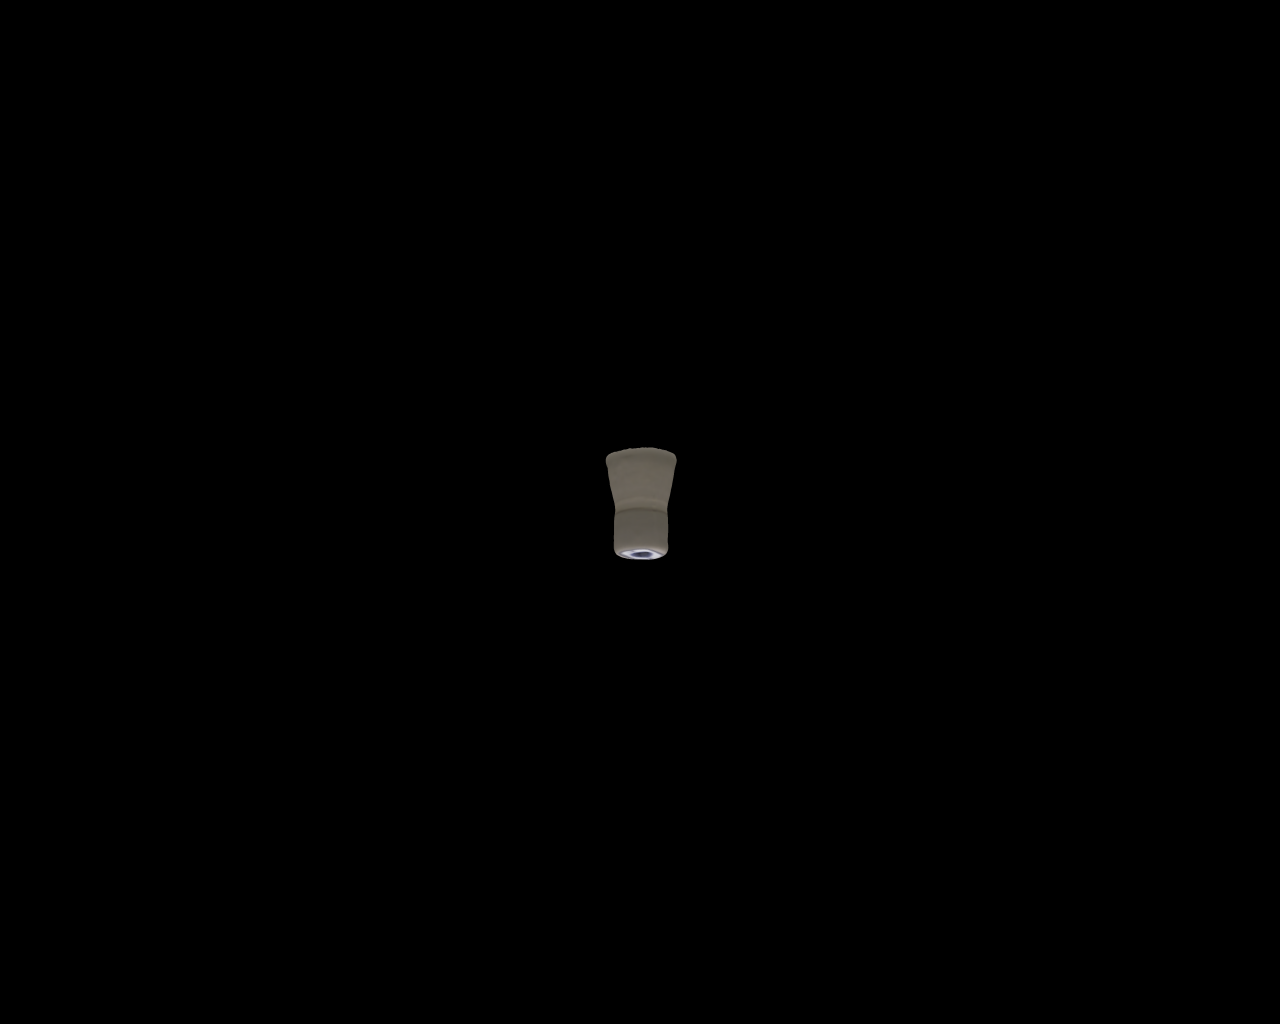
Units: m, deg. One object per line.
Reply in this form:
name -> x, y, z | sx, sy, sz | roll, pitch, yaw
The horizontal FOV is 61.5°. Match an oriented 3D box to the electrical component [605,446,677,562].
electrical component -> 0.001, -0.003, 0.650 | 0.044, 0.065, 0.044 | 0, -16, 0
